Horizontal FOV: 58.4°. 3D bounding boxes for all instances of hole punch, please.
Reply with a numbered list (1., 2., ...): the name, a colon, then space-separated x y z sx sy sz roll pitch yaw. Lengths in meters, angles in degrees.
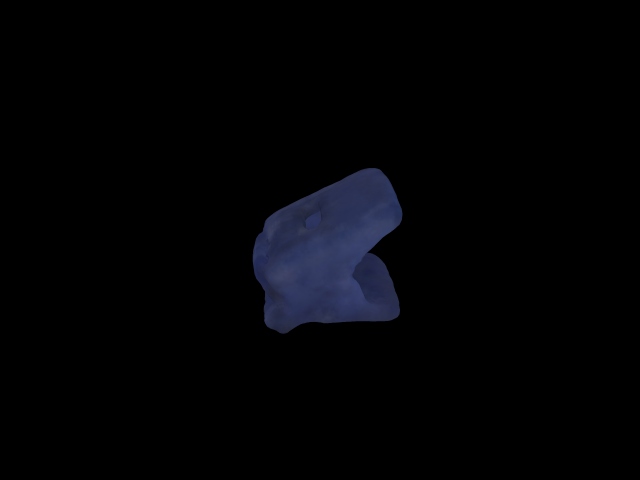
1. hole punch: 0.004 0.001 0.400 0.101 0.091 0.108 -2 24 -4
